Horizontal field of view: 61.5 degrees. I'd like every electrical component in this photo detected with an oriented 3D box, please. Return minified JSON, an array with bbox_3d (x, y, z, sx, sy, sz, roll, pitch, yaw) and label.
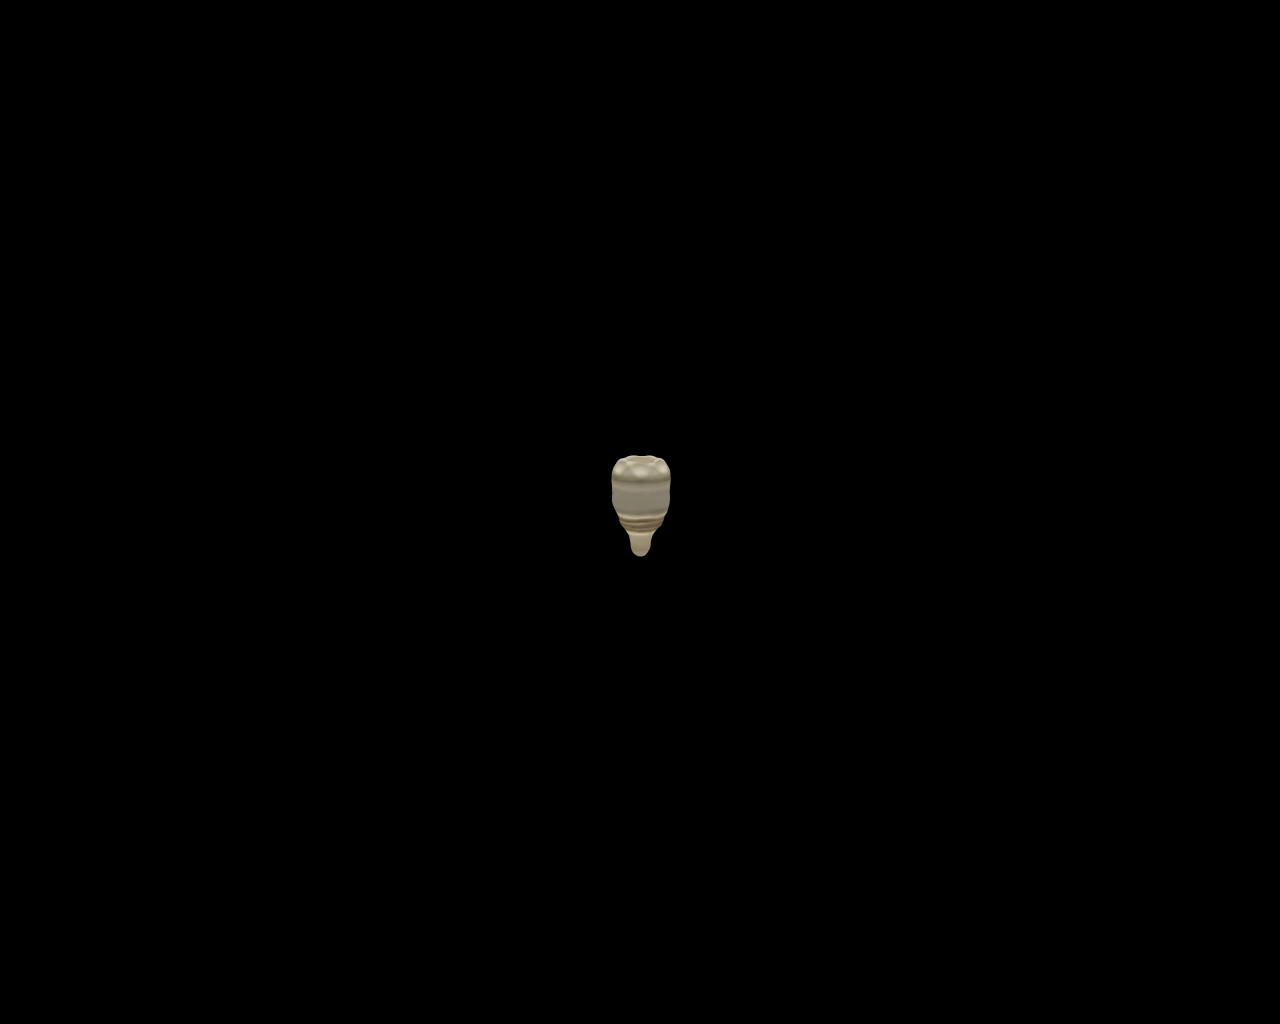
[{"bbox_3d":[0.001,-0.003,0.650,0.035,0.061,0.035,0,12,0],"label":"electrical component"}]
